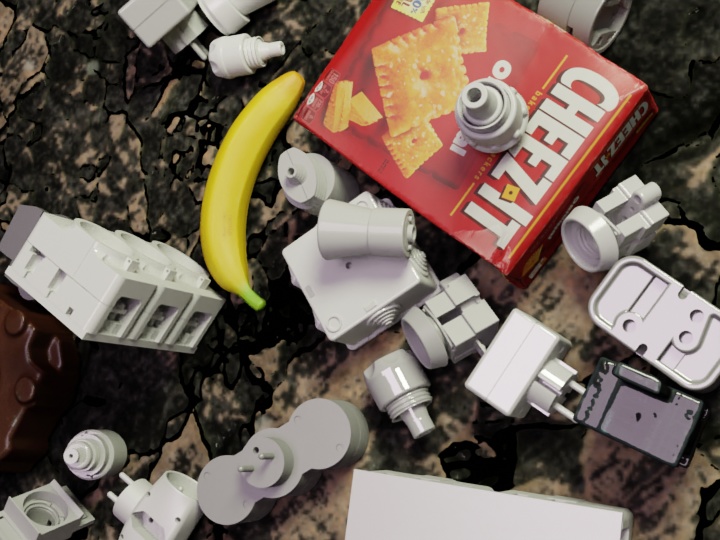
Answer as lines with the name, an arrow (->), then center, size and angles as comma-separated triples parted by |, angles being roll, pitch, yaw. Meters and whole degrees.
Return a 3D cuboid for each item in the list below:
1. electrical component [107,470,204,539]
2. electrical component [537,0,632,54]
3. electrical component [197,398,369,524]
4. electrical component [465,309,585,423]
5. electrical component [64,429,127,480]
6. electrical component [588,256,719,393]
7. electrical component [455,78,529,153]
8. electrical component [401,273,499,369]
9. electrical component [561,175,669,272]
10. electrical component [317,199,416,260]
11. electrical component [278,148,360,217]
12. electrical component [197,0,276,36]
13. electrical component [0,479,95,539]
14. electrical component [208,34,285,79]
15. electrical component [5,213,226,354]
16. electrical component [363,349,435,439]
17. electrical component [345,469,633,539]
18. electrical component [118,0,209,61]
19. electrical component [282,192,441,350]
electrical component -> -0.169, 0.193, 0.854 | 0.079, 0.043, 0.077 | 34, 95, 23
electrical component -> 0.162, -0.190, 0.777 | 0.047, 0.055, 0.055 | 34, 95, 27
electrical component -> -0.065, 0.144, 0.803 | 0.138, 0.074, 0.052 | -33, 71, 14
electrical component -> 0.126, 0.076, 0.751 | 0.077, 0.047, 0.065 | 34, 95, 23
electrical component -> -0.217, 0.149, 0.866 | 0.040, 0.078, 0.040 | -1, 82, 8
electrical component -> 0.206, 0.038, 0.718 | 0.095, 0.059, 0.053 | 38, 96, 23
electrical component -> 0.083, -0.107, 0.713 | 0.048, 0.062, 0.048 | -3, 80, 20
electrical component -> 0.064, 0.040, 0.774 | 0.055, 0.048, 0.066 | -28, 64, -12
electrical component -> 0.173, -0.029, 0.738 | 0.055, 0.066, 0.048 | -28, 68, -19
electrical component -> 0.007, -0.027, 0.766 | 0.065, 0.044, 0.044 | 3, 83, 18
electrical component -> -0.035, -0.066, 0.822 | 0.043, 0.081, 0.043 | -4, 80, 22
electrical component -> -0.101, -0.228, 0.895 | 0.055, 0.045, 0.045 | -35, 70, 14
electrical component -> -0.264, 0.213, 0.877 | 0.042, 0.081, 0.063 | 42, 121, 23
electrical component -> -0.092, -0.178, 0.889 | 0.061, 0.035, 0.035 | -6, 79, 19
electrical component -> -0.181, 0.010, 0.831 | 0.089, 0.150, 0.061 | 35, 96, 23
electrical component -> 0.033, 0.092, 0.789 | 0.043, 0.043, 0.062 | -33, 72, 14
electrical component -> 0.086, 0.203, 0.739 | 0.186, 0.060, 0.105 | 5, 83, 23
electrical component -> -0.154, -0.207, 0.903 | 0.047, 0.083, 0.075 | -38, 108, 13
electrical component -> 0.000, 0.000, 0.814 | 0.100, 0.048, 0.099 | -35, 70, 14
